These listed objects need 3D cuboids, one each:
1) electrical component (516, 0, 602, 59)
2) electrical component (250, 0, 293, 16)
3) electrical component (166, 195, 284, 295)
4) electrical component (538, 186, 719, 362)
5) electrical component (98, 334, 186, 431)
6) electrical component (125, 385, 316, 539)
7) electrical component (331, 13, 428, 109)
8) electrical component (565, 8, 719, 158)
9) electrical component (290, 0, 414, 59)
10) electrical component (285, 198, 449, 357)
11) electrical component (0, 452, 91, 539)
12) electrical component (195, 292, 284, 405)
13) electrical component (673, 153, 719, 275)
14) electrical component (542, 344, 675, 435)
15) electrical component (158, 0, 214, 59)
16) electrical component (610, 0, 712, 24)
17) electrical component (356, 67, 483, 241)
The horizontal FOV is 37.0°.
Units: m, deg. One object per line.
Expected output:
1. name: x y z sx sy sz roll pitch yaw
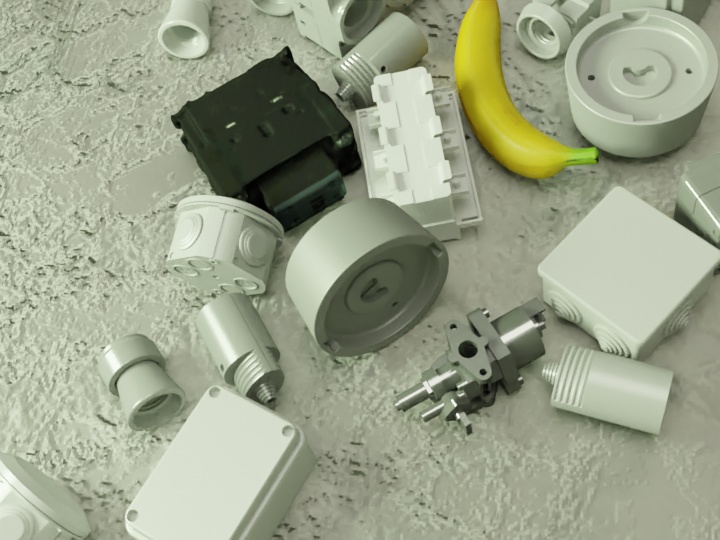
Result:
1. electrical component: 0.158 -0.201 0.856 0.066 0.048 0.055 33 64 25
2. electrical component: -0.069 -0.254 0.928 0.045 0.045 0.055 9 63 15
3. electrical component: -0.099 -0.017 0.781 0.080 0.080 0.051 7 68 14
4. electrical component: 0.183 0.006 0.734 0.100 0.048 0.100 39 74 26
5. electrical component: -0.154 0.078 0.757 0.045 0.045 0.055 -33 60 -8
6. electrical component: -0.090 0.142 0.703 0.078 0.057 0.113 24 68 21
7. electrical component: 0.012 -0.164 0.863 0.043 0.043 0.081 38 74 26
8. electrical component: 0.207 -0.134 0.800 0.108 0.060 0.108 -4 61 8
9. electrical component: 0.016 -0.255 0.886 0.062 0.089 0.150 38 74 26
10. electrical component: 0.000 0.000 0.740 0.108 0.108 0.060 -34 55 -9
11. electrical component: -0.221 0.161 0.704 0.080 0.080 0.051 35 78 25
12. electrical component: -0.080 0.060 0.754 0.043 0.043 0.081 -29 60 -6
13. electrical component: 0.271 -0.052 0.742 0.096 0.061 0.061 -25 60 -4
14. electrical component: 0.159 0.076 0.702 0.081 0.043 0.043 14 64 18
15. electrical component: -0.146 -0.220 0.926 0.044 0.044 0.065 -1 56 10
16. electrical component: 0.245 -0.234 0.840 0.057 0.078 0.113 23 68 24
17. electrical component: 0.041 -0.086 0.802 0.079 0.063 0.121 -11 60 4
